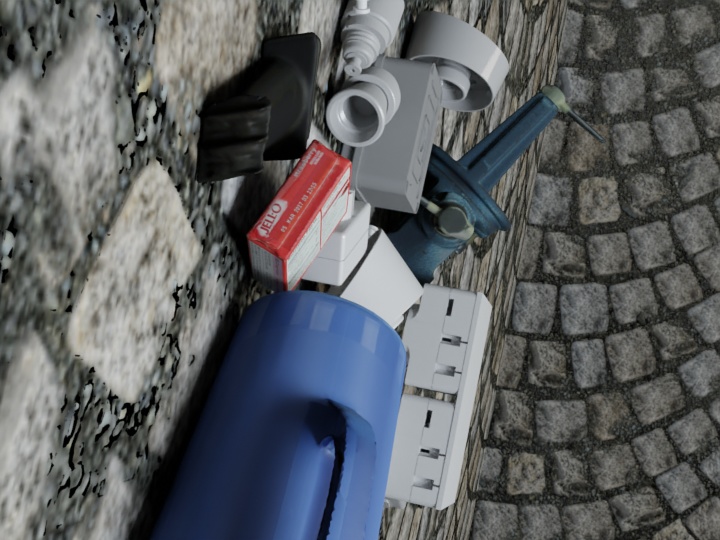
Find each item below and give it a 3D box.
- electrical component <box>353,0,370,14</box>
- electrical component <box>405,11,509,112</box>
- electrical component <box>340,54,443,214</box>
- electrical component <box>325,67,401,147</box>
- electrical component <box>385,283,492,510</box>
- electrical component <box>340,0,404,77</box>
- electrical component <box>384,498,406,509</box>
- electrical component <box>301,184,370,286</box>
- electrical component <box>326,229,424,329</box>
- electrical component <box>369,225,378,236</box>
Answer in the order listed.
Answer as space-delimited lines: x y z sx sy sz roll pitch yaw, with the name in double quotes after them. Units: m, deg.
0.003 -0.213 0.728 0.040 0.040 0.078 -60 157 -56 "electrical component"
0.089 -0.194 1.001 0.099 0.099 0.064 70 39 -66 "electrical component"
0.025 -0.109 0.872 0.078 0.057 0.113 48 53 -74 "electrical component"
0.003 -0.122 0.796 0.055 0.045 0.045 -61 158 -56 "electrical component"
0.068 0.112 0.964 0.105 0.060 0.186 37 64 -76 "electrical component"
0.005 -0.172 0.772 0.040 0.040 0.078 80 24 -58 "electrical component"
0.022 0.199 1.098 0.061 0.062 0.096 78 25 -64 "electrical component"
-0.023 -0.039 0.741 0.065 0.047 0.076 -54 152 -62 "electrical component"
-0.001 0.024 0.809 0.099 0.064 0.099 -41 -179 1 "electrical component"
0.000 0.000 0.891 0.040 0.040 0.078 71 32 -66 "electrical component"
